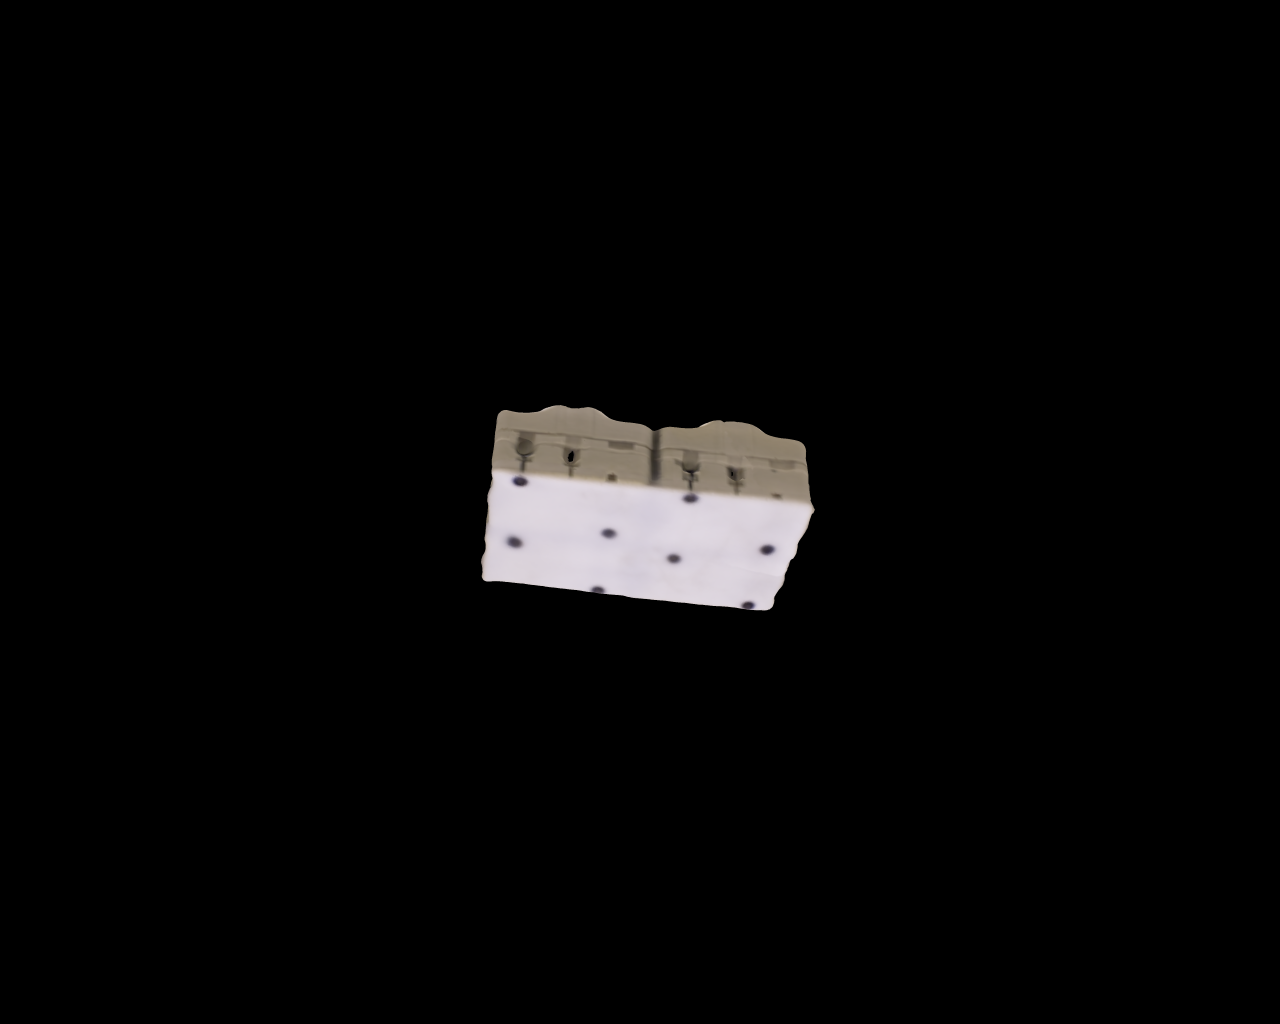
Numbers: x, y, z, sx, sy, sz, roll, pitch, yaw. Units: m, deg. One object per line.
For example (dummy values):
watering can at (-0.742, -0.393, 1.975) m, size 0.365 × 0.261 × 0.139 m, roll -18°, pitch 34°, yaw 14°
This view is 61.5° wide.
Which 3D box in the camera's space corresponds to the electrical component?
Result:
electrical component at (0.001, -0.003, 0.650) m, size 0.186 × 0.060 × 0.105 m, roll 6°, pitch -43°, yaw -7°
